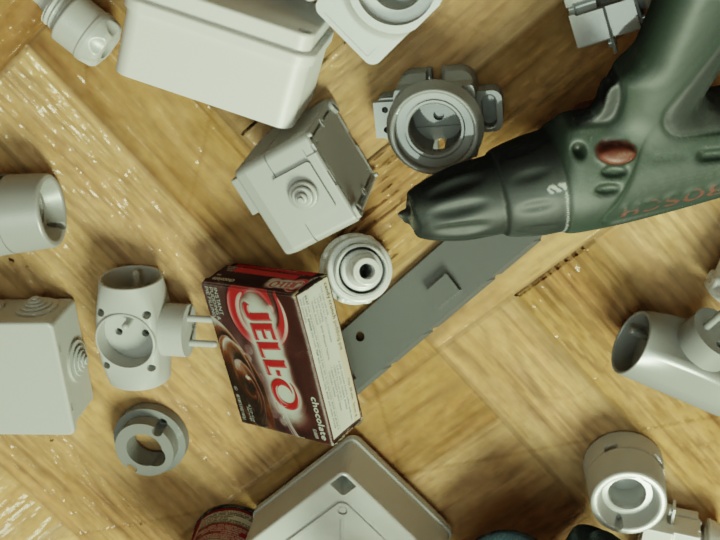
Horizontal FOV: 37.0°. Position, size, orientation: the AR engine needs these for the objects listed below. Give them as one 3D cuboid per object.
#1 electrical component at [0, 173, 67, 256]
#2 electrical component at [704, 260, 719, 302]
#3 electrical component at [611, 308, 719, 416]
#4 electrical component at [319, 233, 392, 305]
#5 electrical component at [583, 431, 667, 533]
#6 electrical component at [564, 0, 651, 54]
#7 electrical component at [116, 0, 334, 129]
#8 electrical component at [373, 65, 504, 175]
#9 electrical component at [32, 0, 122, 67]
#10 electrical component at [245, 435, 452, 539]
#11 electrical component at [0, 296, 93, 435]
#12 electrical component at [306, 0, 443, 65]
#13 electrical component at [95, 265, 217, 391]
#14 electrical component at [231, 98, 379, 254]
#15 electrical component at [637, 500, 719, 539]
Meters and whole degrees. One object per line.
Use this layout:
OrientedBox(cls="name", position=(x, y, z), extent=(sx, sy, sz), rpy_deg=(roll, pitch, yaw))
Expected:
OrientedBox(cls="electrical component", position=(-0.227, -0.038, 0.717), extent=(0.047, 0.055, 0.055), rpy_deg=(-5, 112, 7))
OrientedBox(cls="electrical component", position=(0.246, -0.005, 0.663), extent=(0.048, 0.048, 0.062), rpy_deg=(20, 107, 0))
OrientedBox(cls="electrical component", position=(0.213, 0.050, 0.677), extent=(0.077, 0.043, 0.079), rpy_deg=(23, 136, -12))
OrientedBox(cls="electrical component", position=(0.000, 0.000, 0.689), extent=(0.048, 0.062, 0.048), rpy_deg=(0, 92, -8))
OrientedBox(cls="electrical component", position=(0.182, 0.146, 0.735), extent=(0.055, 0.047, 0.055), rpy_deg=(3, 113, 7))
OrientedBox(cls="electrical component", position=(0.147, -0.159, 0.612), extent=(0.055, 0.048, 0.066), rpy_deg=(-13, 111, 22))
OrientedBox(cls="electrical component", position=(-0.078, -0.137, 0.638), extent=(0.113, 0.078, 0.057), rpy_deg=(19, 117, 1))
OrientedBox(cls="electrical component", position=(0.047, -0.091, 0.650), extent=(0.078, 0.057, 0.058), rpy_deg=(-2, 113, 10))
OrientedBox(cls="electrical component", position=(-0.181, -0.157, 0.669), extent=(0.061, 0.035, 0.035), rpy_deg=(38, 113, -6))
OrientedBox(cls="electrical component", position=(-0.009, 0.193, 0.780), extent=(0.109, 0.056, 0.108), rpy_deg=(-40, 102, 21))
OrientedBox(cls="electrical component", position=(-0.244, 0.067, 0.767), extent=(0.100, 0.048, 0.099), rpy_deg=(-1, 113, 9))
OrientedBox(cls="electrical component", position=(-0.012, -0.202, 0.608), extent=(0.150, 0.061, 0.089), rpy_deg=(44, 112, -10))
OrientedBox(cls="electrical component", position=(-0.138, 0.041, 0.741), extent=(0.079, 0.044, 0.077), rpy_deg=(3, 113, 7))
OrientedBox(cls="electrical component", position=(-0.035, -0.054, 0.656), extent=(0.061, 0.096, 0.061), rpy_deg=(-26, 107, 19))
OrientedBox(cls="electrical component", position=(0.224, 0.193, 0.750), extent=(0.055, 0.048, 0.066), rpy_deg=(10, 114, 13))
